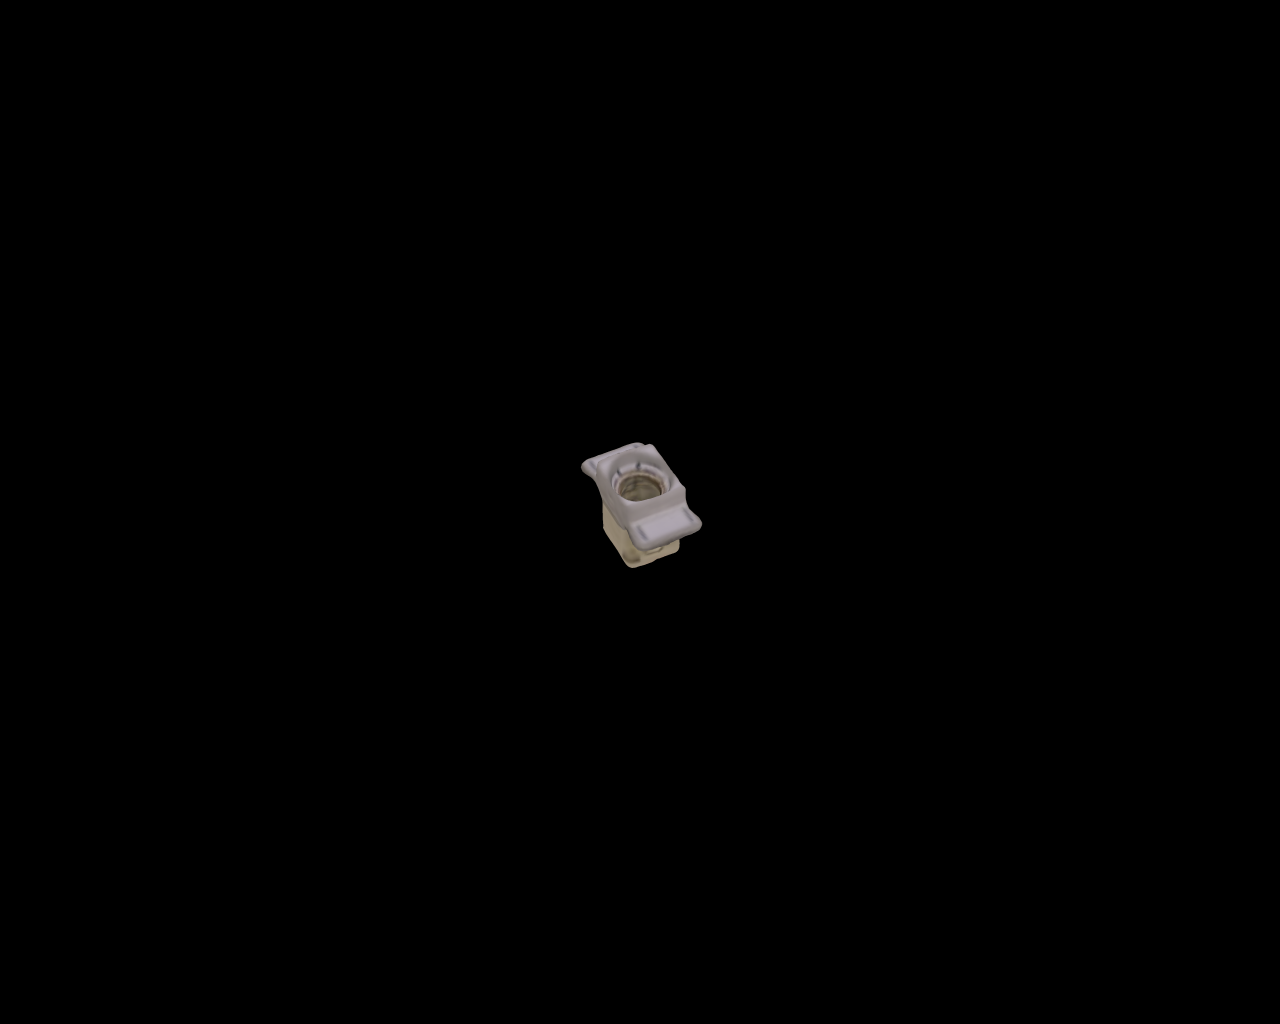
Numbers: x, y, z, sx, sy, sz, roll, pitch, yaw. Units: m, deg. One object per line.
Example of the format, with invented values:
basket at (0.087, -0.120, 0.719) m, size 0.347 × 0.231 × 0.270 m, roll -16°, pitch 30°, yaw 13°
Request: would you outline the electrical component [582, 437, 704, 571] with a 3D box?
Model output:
electrical component at (0.001, -0.003, 0.650) m, size 0.042 × 0.063 × 0.081 m, roll -20°, pitch 50°, yaw -17°
